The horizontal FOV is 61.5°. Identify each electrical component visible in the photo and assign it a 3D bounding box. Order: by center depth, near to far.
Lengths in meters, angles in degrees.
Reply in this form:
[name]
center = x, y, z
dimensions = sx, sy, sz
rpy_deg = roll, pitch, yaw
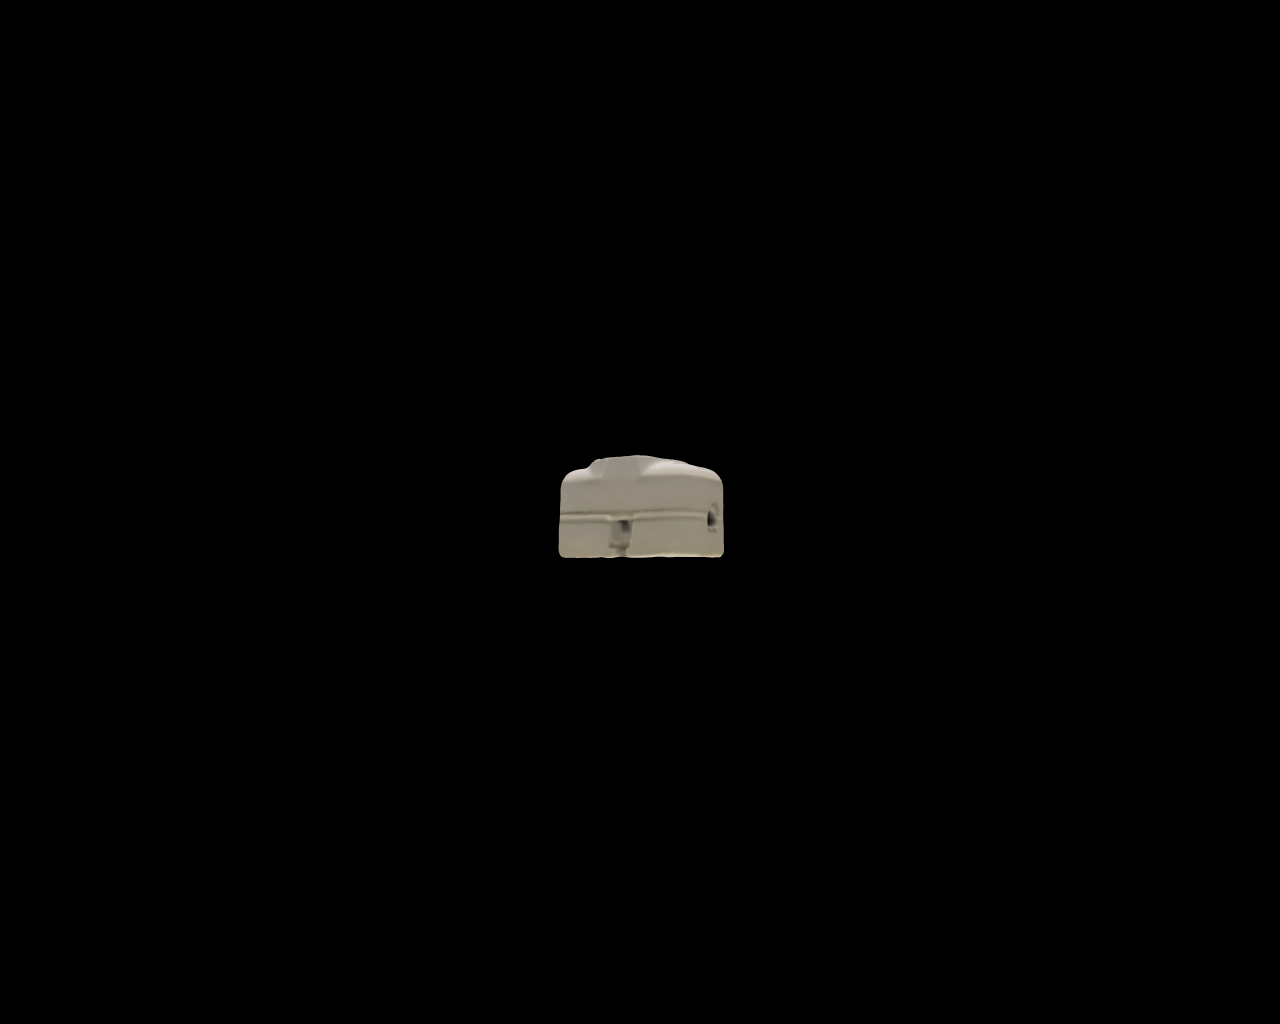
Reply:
[electrical component]
center = 0.001, -0.003, 0.650
dimensions = 0.095, 0.059, 0.054
rpy_deg = -2, -4, 27
